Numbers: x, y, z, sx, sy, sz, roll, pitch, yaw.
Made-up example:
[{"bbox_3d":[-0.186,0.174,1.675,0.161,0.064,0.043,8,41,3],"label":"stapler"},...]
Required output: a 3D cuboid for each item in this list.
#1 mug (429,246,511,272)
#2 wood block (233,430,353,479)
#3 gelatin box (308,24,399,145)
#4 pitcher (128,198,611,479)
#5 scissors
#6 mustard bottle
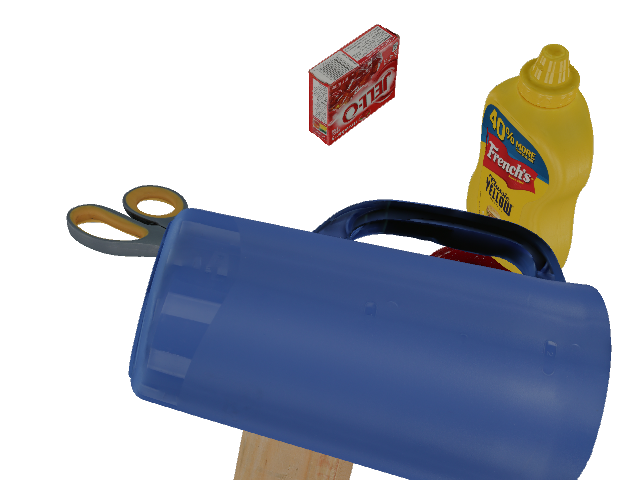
[{"bbox_3d":[0.138,0.055,1.024,0.093,0.081,0.117,-9,40,-9],"label":"mug"},{"bbox_3d":[-0.018,0.179,0.940,0.090,0.206,0.090,17,23,11],"label":"wood block"},{"bbox_3d":[0.030,-0.136,0.931,0.089,0.073,0.030,-38,61,-26],"label":"gelatin box"},{"bbox_3d":[0.026,0.053,0.594,0.242,0.145,0.149,15,13,-4],"label":"pitcher"},{"bbox_3d":[-0.084,0.002,0.753,0.202,0.016,0.096,16,35,19],"label":"scissors"},{"bbox_3d":[0.155,-0.063,0.780,0.058,0.096,0.192,-21,-37,-18],"label":"mustard bottle"}]
